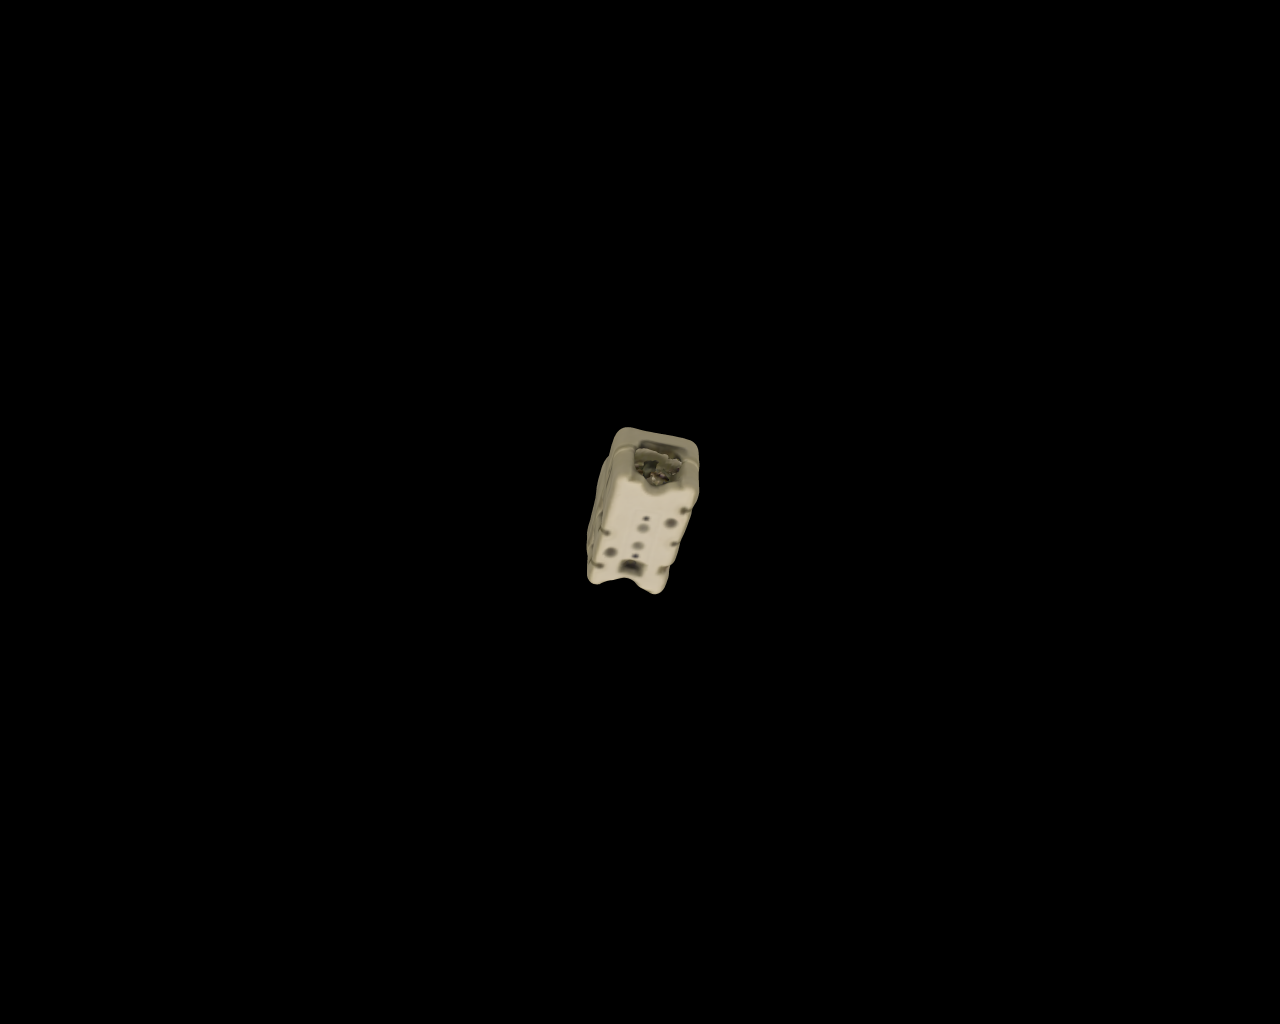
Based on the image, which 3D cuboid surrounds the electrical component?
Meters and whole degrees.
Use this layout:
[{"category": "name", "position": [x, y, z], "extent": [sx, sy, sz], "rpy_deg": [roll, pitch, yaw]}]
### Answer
[{"category": "electrical component", "position": [0.001, -0.003, 0.650], "extent": [0.050, 0.089, 0.056], "rpy_deg": [11, 40, -9]}]
